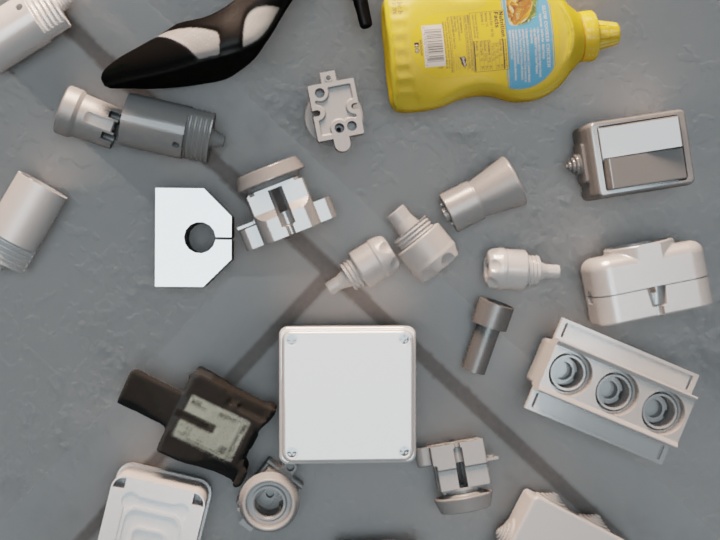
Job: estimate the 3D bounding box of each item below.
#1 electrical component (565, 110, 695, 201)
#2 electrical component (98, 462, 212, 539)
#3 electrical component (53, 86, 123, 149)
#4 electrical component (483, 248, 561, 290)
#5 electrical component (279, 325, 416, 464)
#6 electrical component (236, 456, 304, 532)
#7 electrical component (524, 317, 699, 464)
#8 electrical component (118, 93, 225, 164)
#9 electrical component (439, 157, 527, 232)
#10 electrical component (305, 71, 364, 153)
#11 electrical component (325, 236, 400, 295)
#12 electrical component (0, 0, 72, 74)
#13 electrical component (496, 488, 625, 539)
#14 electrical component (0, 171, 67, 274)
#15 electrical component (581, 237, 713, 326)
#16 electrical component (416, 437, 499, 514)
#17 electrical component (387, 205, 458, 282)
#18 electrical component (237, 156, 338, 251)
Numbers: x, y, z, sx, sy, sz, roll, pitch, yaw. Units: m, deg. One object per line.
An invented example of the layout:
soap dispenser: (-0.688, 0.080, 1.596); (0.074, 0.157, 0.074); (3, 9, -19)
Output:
electrical component: (0.218, -0.092, 0.880); (0.096, 0.061, 0.061); (-9, 91, -3)
electrical component: (-0.169, 0.219, 0.863); (0.078, 0.057, 0.113); (14, 90, -4)
electrical component: (-0.218, -0.121, 0.865); (0.046, 0.040, 0.040); (20, 90, -10)
electrical component: (0.135, 0.000, 0.890); (0.061, 0.035, 0.035); (3, 91, -6)
electrical component: (-0.011, 0.099, 0.871); (0.109, 0.056, 0.108); (0, 91, -4)
electrical component: (-0.073, 0.184, 0.869); (0.048, 0.055, 0.066); (38, 89, -3)
electrical component: (0.202, 0.097, 0.881); (0.121, 0.063, 0.078); (23, 90, -4)
electrical component: (-0.149, -0.112, 0.866); (0.081, 0.043, 0.043); (12, 90, -4)
electrical component: (0.099, -0.059, 0.884); (0.065, 0.044, 0.044); (-27, 92, 2)
electrical component: (-0.020, -0.126, 0.867); (0.048, 0.055, 0.066); (-11, 91, -3)
electrical component: (0.000, 0.000, 0.882); (0.061, 0.035, 0.035); (-31, 93, 0)
electrical component: (-0.267, -0.196, 0.858); (0.081, 0.043, 0.043); (-33, 93, -3)
electrical component: (0.158, 0.239, 0.888); (0.100, 0.048, 0.099); (28, 89, -4)
electrical component: (-0.274, -0.033, 0.860); (0.043, 0.043, 0.081); (30, 89, -3)
electrical component: (0.234, 0.007, 0.886); (0.095, 0.054, 0.059); (-11, 92, -3)
electrical component: (0.082, 0.169, 0.884); (0.066, 0.048, 0.055); (-10, 84, -3)
electrical component: (0.048, -0.024, 0.880); (0.043, 0.043, 0.062); (-40, 91, -2)
electrical component: (-0.065, -0.056, 0.866); (0.078, 0.058, 0.057); (-22, 95, -2)
